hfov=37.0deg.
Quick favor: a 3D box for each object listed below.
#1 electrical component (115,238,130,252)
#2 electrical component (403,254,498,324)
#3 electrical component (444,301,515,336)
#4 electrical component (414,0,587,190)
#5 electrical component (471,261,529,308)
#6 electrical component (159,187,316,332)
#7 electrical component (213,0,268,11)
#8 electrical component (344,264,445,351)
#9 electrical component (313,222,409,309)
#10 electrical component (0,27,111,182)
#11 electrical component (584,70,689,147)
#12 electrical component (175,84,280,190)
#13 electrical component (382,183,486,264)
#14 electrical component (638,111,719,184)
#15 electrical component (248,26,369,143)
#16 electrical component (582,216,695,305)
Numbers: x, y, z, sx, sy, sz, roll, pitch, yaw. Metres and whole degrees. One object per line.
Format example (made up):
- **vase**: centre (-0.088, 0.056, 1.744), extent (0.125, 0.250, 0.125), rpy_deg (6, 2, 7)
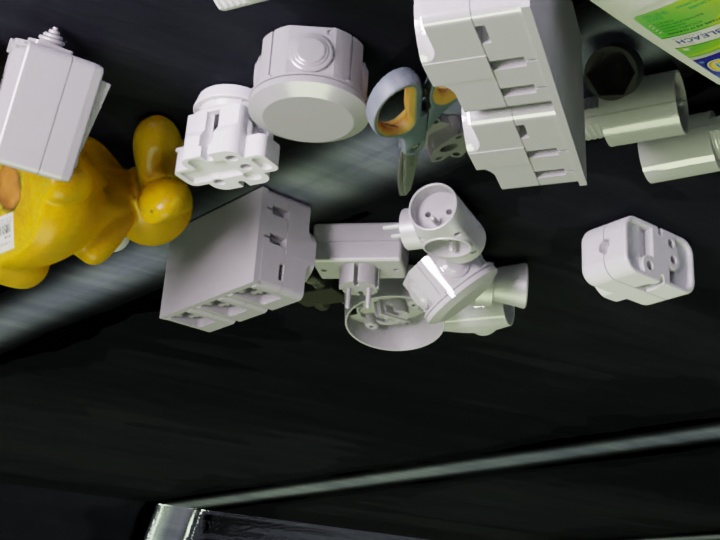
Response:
- **electrical component**: centre (-0.226, -0.041, 0.972), extent (0.044, 0.044, 0.065), rpy_deg (7, 163, -8)
- **electrical component**: centre (0.083, 0.009, 0.991), extent (0.080, 0.051, 0.080), rpy_deg (-36, 167, -9)
- **electrical component**: centre (0.125, 0.045, 1.130), extent (0.077, 0.043, 0.079), rpy_deg (-6, 157, 24)
- **electrical component**: centre (0.080, -0.131, 0.594), extent (0.060, 0.105, 0.186), rpy_deg (-5, 157, 18)
- **electrical component**: centre (0.134, 0.014, 1.046), extent (0.055, 0.045, 0.045), rpy_deg (2, 159, 3)
- **electrical component**: centre (-0.111, -0.005, 0.975), extent (0.062, 0.089, 0.150), rpy_deg (20, 153, -37)
- **electrical component**: centre (-0.055, -0.172, 0.599), extent (0.081, 0.043, 0.043), rpy_deg (-7, 156, 26)
- **electrical component**: centre (0.032, 0.037, 1.088), extent (0.099, 0.064, 0.099), rpy_deg (-7, 154, -4)
- **electrical component**: centre (0.000, 0.000, 0.989), extent (0.083, 0.075, 0.047), rpy_deg (-1, 158, 11)
- **electrical component**: centre (-0.208, -0.113, 0.719), extent (0.061, 0.096, 0.062), rpy_deg (16, -174, -29)
- **electrical component**: centre (0.177, -0.106, 0.730), extent (0.081, 0.043, 0.043), rpy_deg (-7, 156, 27)
- **electrical component**: centre (-0.094, -0.097, 0.780), extent (0.078, 0.057, 0.058), rpy_deg (-8, 156, 28)
- **electrical component**: centre (0.059, -0.037, 0.927), extent (0.079, 0.044, 0.077), rpy_deg (-6, 156, 24)
- **electrical component**: centre (0.243, -0.090, 0.762), extent (0.081, 0.043, 0.043), rpy_deg (-9, 155, 31)
- **electrical component**: centre (-0.033, -0.122, 0.715), extent (0.080, 0.051, 0.080), rpy_deg (3, 159, 1)
- **electrical component**: centre (0.246, -0.006, 0.963), extent (0.095, 0.053, 0.059), rpy_deg (19, 154, -33)
